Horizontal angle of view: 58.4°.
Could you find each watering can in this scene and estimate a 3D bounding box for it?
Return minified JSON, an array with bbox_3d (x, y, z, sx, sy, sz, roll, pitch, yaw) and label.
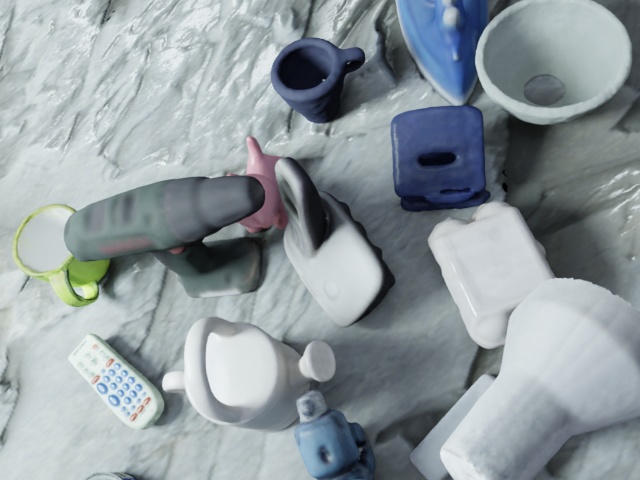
[{"bbox_3d":[-0.074,0.129,0.564,0.173,0.194,0.100,-29,65,2],"label":"watering can"}]

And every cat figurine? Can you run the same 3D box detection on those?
[{"bbox_3d":[-0.075,-0.062,0.680,0.067,0.118,0.128,-6,68,12],"label":"cat figurine"}]

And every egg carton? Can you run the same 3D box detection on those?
[{"bbox_3d":[0.186,0.034,0.605,0.107,0.069,0.150,-23,66,4],"label":"egg carton"}]

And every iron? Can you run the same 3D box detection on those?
[{"bbox_3d":[0.153,-0.308,0.706,0.118,0.142,0.258,-10,67,10],"label":"iron"}]

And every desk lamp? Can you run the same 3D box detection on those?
[{"bbox_3d":[0.172,0.149,0.484,0.203,0.214,0.117,-46,66,-6],"label":"desk lamp"}]

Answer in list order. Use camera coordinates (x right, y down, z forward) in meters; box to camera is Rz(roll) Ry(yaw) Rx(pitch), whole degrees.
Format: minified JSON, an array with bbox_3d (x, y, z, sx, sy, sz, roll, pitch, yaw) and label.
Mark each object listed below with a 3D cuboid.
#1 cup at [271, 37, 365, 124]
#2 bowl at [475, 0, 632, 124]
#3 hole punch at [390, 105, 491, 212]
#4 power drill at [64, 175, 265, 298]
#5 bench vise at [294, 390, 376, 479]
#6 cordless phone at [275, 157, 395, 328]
[{"bbox_3d":[0.006,-0.197,0.726,0.117,0.095,0.091,-18,66,7],"label":"cup"},{"bbox_3d":[0.267,-0.198,0.672,0.167,0.075,0.167,-5,68,12],"label":"bowl"},{"bbox_3d":[0.137,-0.091,0.654,0.108,0.091,0.101,-4,68,13],"label":"hole punch"},{"bbox_3d":[-0.141,-0.002,0.623,0.229,0.209,0.075,-7,68,11],"label":"power drill"},{"bbox_3d":[0.008,0.236,0.488,0.121,0.220,0.207,-40,65,-3],"label":"bench vise"},{"bbox_3d":[0.005,0.002,0.598,0.094,0.185,0.147,-38,65,-2],"label":"cordless phone"}]
